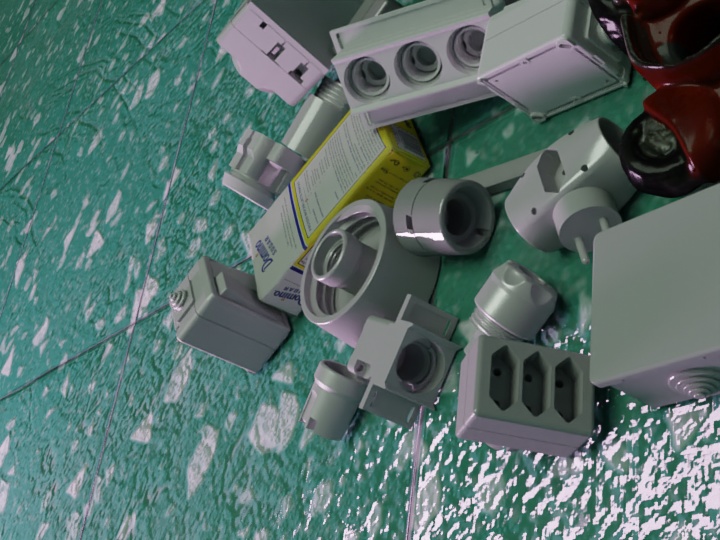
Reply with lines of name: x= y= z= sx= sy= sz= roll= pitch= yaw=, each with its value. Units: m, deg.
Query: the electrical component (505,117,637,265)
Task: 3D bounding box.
electrical component: x=0.130 y=-0.037 z=0.630 sx=0.077 sy=0.043 sz=0.079 roll=-43 pitch=36 yaw=31

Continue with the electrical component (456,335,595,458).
electrical component: x=0.086 y=0.077 z=0.597 sx=0.076 sy=0.066 sz=0.047 roll=111 pitch=168 yaw=-60

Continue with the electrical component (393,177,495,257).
electrical component: x=0.058 y=-0.036 z=0.730 sx=0.047 sy=0.055 sz=0.055 roll=4 pitch=70 yaw=54

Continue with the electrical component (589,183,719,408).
electrical component: x=0.164 y=0.015 z=0.533 sx=0.100 sy=0.048 sz=0.099 roll=-25 pitch=47 yaw=46

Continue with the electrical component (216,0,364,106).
electrical component: x=-0.062 y=-0.226 z=0.984 sx=0.062 sy=0.089 sz=0.150 roll=-39 pitch=19 yaw=36

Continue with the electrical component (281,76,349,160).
electrical component: x=-0.031 y=-0.137 z=0.954 sx=0.081 sy=0.043 sz=0.043 roll=-59 pitch=31 yaw=7

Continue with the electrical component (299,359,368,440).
electrical component: x=-0.019 y=0.092 z=0.763 sx=0.040 sy=0.040 sz=0.046 roll=36 pitch=103 yaw=59

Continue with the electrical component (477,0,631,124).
electrical component: x=0.132 y=-0.147 z=0.695 sx=0.096 sy=0.062 sz=0.061 roll=-18 pitch=52 yaw=50

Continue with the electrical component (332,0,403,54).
electrical component: x=0.022 y=-0.189 z=0.910 sx=0.065 sy=0.047 sz=0.076 roll=-53 pitch=32 yaw=17

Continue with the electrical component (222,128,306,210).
electrical component: x=-0.091 y=-0.092 z=0.997 sx=0.057 sy=0.058 sz=0.078 roll=-60 pitch=31 yaw=0

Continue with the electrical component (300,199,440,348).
electrical component: x=0.000 y=0.000 z=0.783 sx=0.108 sy=0.060 sz=0.108 roll=-36 pitch=40 yaw=37

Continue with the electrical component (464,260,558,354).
electrical component: x=0.087 y=0.029 z=0.647 sx=0.062 sy=0.043 sz=0.043 roll=-56 pitch=31 yaw=14

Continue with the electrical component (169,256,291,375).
electrical component: x=-0.112 y=0.032 z=0.893 sx=0.061 sy=0.096 sz=0.061 roll=-51 pitch=33 yaw=19

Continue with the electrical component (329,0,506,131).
electrical component: x=0.050 y=-0.158 z=0.788 sx=0.121 sy=0.078 sz=0.063 roll=-12 pitch=22 yaw=25

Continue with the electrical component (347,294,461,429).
electrical component: x=0.026 y=0.059 z=0.716 sx=0.064 sy=0.042 sz=0.081 roll=14 pitch=78 yaw=61

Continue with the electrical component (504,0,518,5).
electrical component: x=0.103 y=-0.209 z=0.809 sx=0.065 sy=0.044 sz=0.044 roll=-24 pitch=48 yaw=54
